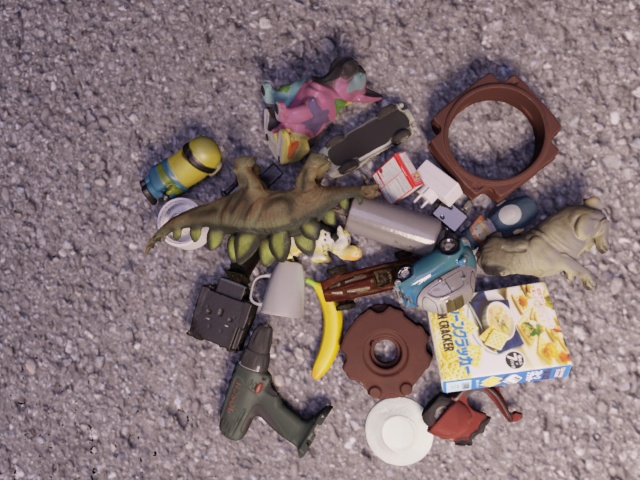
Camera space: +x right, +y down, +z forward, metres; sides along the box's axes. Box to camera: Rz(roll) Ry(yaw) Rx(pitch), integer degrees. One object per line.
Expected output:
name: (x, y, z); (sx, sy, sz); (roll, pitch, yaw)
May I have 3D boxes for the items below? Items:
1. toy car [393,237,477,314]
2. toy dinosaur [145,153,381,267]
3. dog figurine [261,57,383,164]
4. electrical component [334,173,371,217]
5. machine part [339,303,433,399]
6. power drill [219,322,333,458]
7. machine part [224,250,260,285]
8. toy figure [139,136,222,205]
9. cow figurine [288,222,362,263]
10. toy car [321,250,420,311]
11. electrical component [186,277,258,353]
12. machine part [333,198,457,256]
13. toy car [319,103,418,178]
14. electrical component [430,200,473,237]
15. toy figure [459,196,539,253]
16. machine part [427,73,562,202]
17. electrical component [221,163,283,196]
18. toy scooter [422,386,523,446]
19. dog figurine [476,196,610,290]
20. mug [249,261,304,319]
toy car: (0.215, 0.074, 0.942); (0.162, 0.109, 0.103); (-29, 50, -6)
toy dinosaur: (-0.118, -0.051, 0.988); (0.472, 0.105, 0.198); (-4, 82, 19)
dog figurine: (0.006, -0.252, 1.041); (0.219, 0.191, 0.109); (-16, 44, -16)
electrical component: (0.069, -0.080, 1.052); (0.102, 0.045, 0.078); (-25, 112, 9)
machine part: (0.124, 0.210, 1.017); (0.179, 0.056, 0.179); (-1, 85, 9)
power drill: (-0.081, 0.301, 1.032); (0.207, 0.086, 0.232); (28, 93, 6)
machine part: (-0.134, 0.022, 1.062); (0.084, 0.039, 0.139); (27, 66, 5)
toy figure: (-0.280, -0.139, 1.085); (0.180, 0.089, 0.082); (-28, 89, 4)
cow figurine: (-0.001, -0.003, 1.047); (0.167, 0.068, 0.098); (1, 81, 8)
toy car: (0.104, 0.075, 1.018); (0.202, 0.053, 0.089); (-12, 88, -5)
electrical component: (-0.190, 0.144, 1.070); (0.115, 0.058, 0.134); (18, 90, 8)
machine part: (0.133, -0.027, 0.994); (0.243, 0.079, 0.079); (19, 90, 2)
toy car: (0.093, -0.194, 1.048); (0.202, 0.056, 0.073); (-29, 82, 4)
electrical component: (0.247, -0.048, 1.031); (0.063, 0.021, 0.094); (42, 94, 9)
toy figure: (0.326, -0.029, 1.002); (0.154, 0.057, 0.064); (-29, 44, 8)
machine part: (0.320, -0.187, 0.996); (0.201, 0.087, 0.201); (-38, 80, 5)
electrical component: (-0.130, -0.106, 1.081); (0.119, 0.047, 0.075); (-39, 83, 7)
toy scooter: (0.284, 0.306, 0.977); (0.135, 0.075, 0.184); (42, 89, 11)
dog figurine: (0.384, -0.007, 0.941); (0.191, 0.121, 0.172); (13, 88, -1)
mug: (-0.078, 0.093, 1.045); (0.110, 0.080, 0.107); (11, 77, 0)
